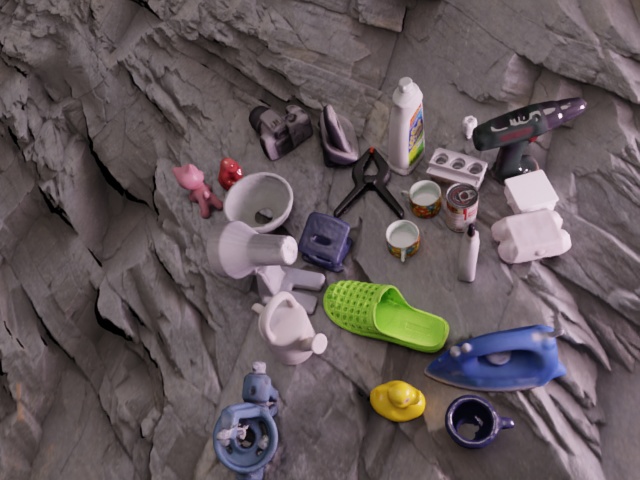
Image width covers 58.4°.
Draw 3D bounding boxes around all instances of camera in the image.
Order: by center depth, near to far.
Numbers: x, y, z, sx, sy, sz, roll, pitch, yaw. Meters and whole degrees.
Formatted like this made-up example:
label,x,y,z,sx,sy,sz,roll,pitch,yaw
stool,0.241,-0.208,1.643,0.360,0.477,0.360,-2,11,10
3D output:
label,x,y,z,sx,sy,sz,roll,pitch,yaw
camera,-0.113,-0.303,1.477,0.143,0.101,0.136,-36,60,-12

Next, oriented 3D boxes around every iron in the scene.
label,x,y,z,sx,sy,sz,roll,pitch,yaw
iron,0.322,0.210,1.063,0.258,0.142,0.118,-9,58,5

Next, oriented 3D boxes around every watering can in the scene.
label,x,y,z,sx,sy,sz,roll,pitch,yaw
watering can,-0.064,0.169,1.127,0.172,0.194,0.101,6,61,14

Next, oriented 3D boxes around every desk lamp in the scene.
label,x,y,z,sx,sy,sz,roll,pitch,yaw
desk lamp,-0.110,0.050,1.195,0.202,0.214,0.118,8,61,15

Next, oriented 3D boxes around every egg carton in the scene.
label,x,y,z,sx,sy,sz,roll,pitch,yaw
egg carton,0.446,-0.006,1.214,0.150,0.069,0.107,-13,58,2

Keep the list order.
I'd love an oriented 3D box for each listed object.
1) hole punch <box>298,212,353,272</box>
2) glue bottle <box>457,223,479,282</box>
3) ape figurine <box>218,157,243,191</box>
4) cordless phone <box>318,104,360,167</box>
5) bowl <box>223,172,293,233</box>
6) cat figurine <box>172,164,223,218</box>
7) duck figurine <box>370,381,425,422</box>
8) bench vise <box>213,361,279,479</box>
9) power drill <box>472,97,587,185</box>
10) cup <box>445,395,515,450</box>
label,x,y,z,sx,sy,sz,roll,pitch,yaw
hole punch,0.012,0.005,1.274,0.108,0.091,0.101,19,64,20
glue bottle,0.304,0.015,1.166,0.037,0.173,0.078,7,61,15
ape figurine,-0.221,-0.167,1.419,0.076,0.092,0.078,6,61,14
cordless phone,0.037,-0.279,1.385,0.094,0.185,0.147,-13,58,2
bowl,-0.139,-0.075,1.359,0.167,0.075,0.167,-4,59,8
cat figurine,-0.302,-0.134,1.398,0.067,0.118,0.127,-37,60,-12
duck figurine,0.145,0.295,1.077,0.104,0.086,0.077,4,60,13
bench vise,-0.145,0.317,1.036,0.121,0.220,0.207,-14,58,2
power drill,0.448,-0.216,1.259,0.229,0.209,0.075,-11,58,3
cup,0.282,0.334,1.023,0.117,0.095,0.091,-2,59,9
